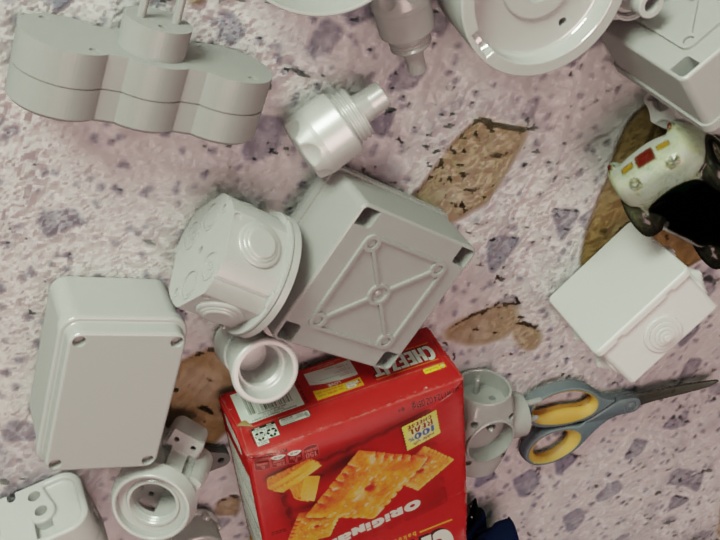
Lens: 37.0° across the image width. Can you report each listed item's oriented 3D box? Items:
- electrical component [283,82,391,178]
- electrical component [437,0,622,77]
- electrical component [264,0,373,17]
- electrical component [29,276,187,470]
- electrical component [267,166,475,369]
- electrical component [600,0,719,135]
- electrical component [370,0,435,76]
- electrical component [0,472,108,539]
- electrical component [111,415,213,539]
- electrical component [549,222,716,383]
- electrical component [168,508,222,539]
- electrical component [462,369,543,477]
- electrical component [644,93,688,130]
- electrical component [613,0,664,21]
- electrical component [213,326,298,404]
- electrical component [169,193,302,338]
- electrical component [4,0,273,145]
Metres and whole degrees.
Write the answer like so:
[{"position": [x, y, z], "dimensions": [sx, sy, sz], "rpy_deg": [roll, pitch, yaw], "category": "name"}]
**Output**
[{"position": [-0.011, -0.088, 0.646], "dimensions": [0.062, 0.043, 0.043], "rpy_deg": [-36, 131, -1], "category": "electrical component"}, {"position": [0.094, -0.174, 0.624], "dimensions": [0.108, 0.060, 0.108], "rpy_deg": [-13, 128, -18], "category": "electrical component"}, {"position": [-0.027, -0.186, 0.552], "dimensions": [0.099, 0.064, 0.099], "rpy_deg": [-14, 128, -18], "category": "electrical component"}, {"position": [-0.159, 0.066, 0.674], "dimensions": [0.078, 0.057, 0.113], "rpy_deg": [2, 122, -28], "category": "electrical component"}, {"position": [0.000, 0.000, 0.700], "dimensions": [0.109, 0.056, 0.108], "rpy_deg": [20, 113, -41], "category": "electrical component"}, {"position": [0.221, -0.154, 0.670], "dimensions": [0.109, 0.108, 0.056], "rpy_deg": [-41, 128, 5], "category": "electrical component"}, {"position": [0.028, -0.142, 0.632], "dimensions": [0.035, 0.035, 0.061], "rpy_deg": [-26, 132, -8], "category": "electrical component"}, {"position": [-0.223, 0.189, 0.733], "dimensions": [0.095, 0.053, 0.059], "rpy_deg": [-23, 130, -10], "category": "electrical component"}, {"position": [-0.136, 0.145, 0.730], "dimensions": [0.058, 0.057, 0.078], "rpy_deg": [31, 110, -10], "category": "electrical component"}, {"position": [0.202, 0.024, 0.797], "dimensions": [0.100, 0.099, 0.048], "rpy_deg": [-44, 118, 9], "category": "electrical component"}, {"position": [-0.120, 0.211, 0.794], "dimensions": [0.048, 0.062, 0.048], "rpy_deg": [-13, 128, -17], "category": "electrical component"}, {"position": [0.109, 0.118, 0.853], "dimensions": [0.079, 0.044, 0.077], "rpy_deg": [-10, 126, -21], "category": "electrical component"}, {"position": [0.233, -0.116, 0.746], "dimensions": [0.062, 0.043, 0.043], "rpy_deg": [4, 121, -29], "category": "electrical component"}, {"position": [0.161, -0.173, 0.657], "dimensions": [0.043, 0.062, 0.043], "rpy_deg": [-13, 128, -17], "category": "electrical component"}, {"position": [-0.072, 0.056, 0.704], "dimensions": [0.044, 0.065, 0.044], "rpy_deg": [-7, 107, -22], "category": "electrical component"}, {"position": [-0.075, -0.003, 0.652], "dimensions": [0.051, 0.080, 0.080], "rpy_deg": [24, 110, -31], "category": "electrical component"}, {"position": [-0.111, -0.116, 0.570], "dimensions": [0.138, 0.052, 0.073], "rpy_deg": [5, 120, -29], "category": "electrical component"}]
